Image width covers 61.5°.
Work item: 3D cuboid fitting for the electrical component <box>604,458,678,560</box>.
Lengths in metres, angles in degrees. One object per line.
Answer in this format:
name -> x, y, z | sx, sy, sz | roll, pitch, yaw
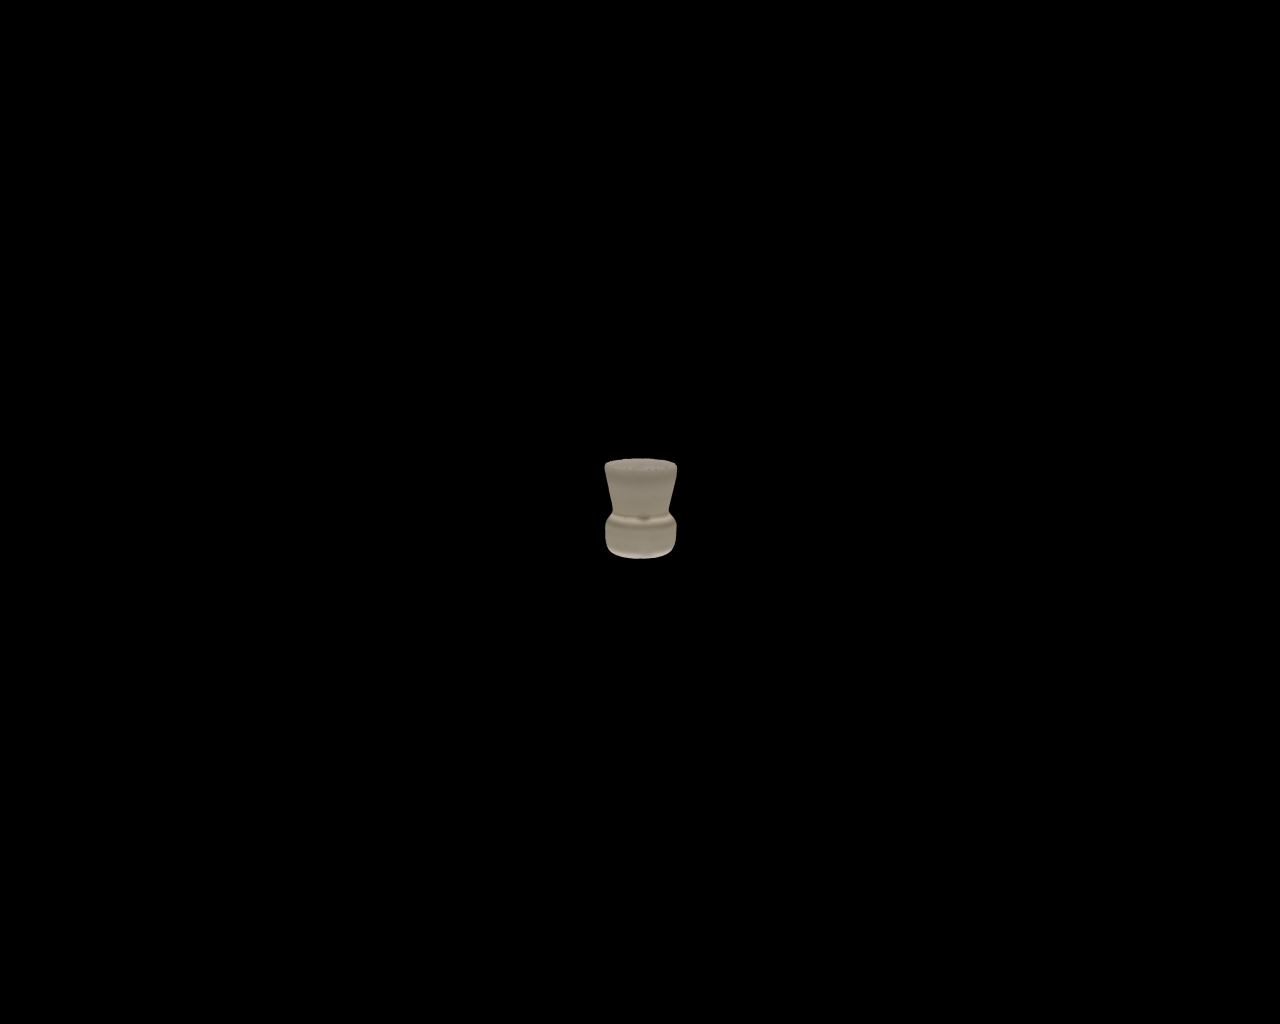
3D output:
electrical component -> 0.001, -0.003, 0.650 | 0.045, 0.055, 0.045 | 0, 11, 0
